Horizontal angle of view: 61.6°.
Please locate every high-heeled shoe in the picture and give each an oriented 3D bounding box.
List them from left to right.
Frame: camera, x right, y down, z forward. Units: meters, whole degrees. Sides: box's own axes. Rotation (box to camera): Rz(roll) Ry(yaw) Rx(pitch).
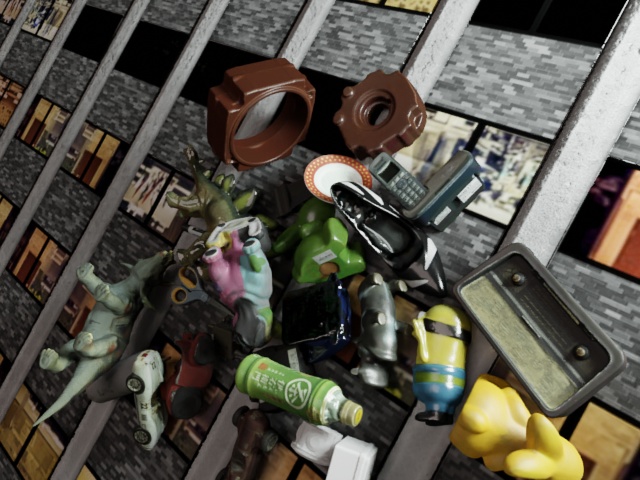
[{"bbox_3d":[0.112,-0.007,0.891,0.086,0.145,0.249,-48,55,10],"label":"high-heeled shoe"}]

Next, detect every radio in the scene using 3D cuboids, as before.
[{"bbox_3d":[0.311,0.123,0.770,0.131,0.073,0.230,-41,58,14],"label":"radio"}]

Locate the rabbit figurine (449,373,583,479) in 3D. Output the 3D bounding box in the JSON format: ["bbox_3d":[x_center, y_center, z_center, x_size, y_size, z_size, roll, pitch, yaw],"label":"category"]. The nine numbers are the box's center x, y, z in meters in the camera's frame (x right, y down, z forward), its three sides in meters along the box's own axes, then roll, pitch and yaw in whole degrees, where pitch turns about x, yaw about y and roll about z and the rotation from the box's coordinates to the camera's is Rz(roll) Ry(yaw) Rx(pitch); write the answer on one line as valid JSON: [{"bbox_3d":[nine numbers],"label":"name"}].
[{"bbox_3d":[0.271,0.264,0.719,0.173,0.162,0.122,31,79,17],"label":"rabbit figurine"}]

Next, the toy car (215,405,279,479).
[{"bbox_3d":[-0.134,0.387,0.940,0.089,0.053,0.202,29,108,32],"label":"toy car"}]

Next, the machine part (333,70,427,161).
[{"bbox_3d":[0.112,-0.237,1.022,0.179,0.056,0.179,-9,70,27],"label":"machine part"}]

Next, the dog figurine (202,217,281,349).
[{"bbox_3d":[-0.127,0.087,0.973,0.109,0.219,0.192,-12,25,4],"label":"dog figurine"}]

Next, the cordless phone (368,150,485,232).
[{"bbox_3d":[0.177,-0.116,0.929,0.146,0.088,0.184,-47,52,10],"label":"cordless phone"}]

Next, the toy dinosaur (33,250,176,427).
[{"bbox_3d":[-0.445,0.189,1.119,0.131,0.192,0.405,12,71,29],"label":"toy dinosaur"}]

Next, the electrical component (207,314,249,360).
[{"bbox_3d":[-0.176,0.192,1.063,0.102,0.045,0.078,4,105,35],"label":"electrical component"}]

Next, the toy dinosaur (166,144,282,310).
[{"bbox_3d":[-0.185,0.001,1.087,0.199,0.105,0.471,-25,74,12],"label":"toy dinosaur"}]

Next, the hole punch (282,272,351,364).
[{"bbox_3d":[0.004,0.142,0.930,0.116,0.092,0.142,-19,44,21],"label":"hole punch"}]

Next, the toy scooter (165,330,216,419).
[{"bbox_3d":[-0.264,0.254,1.073,0.135,0.075,0.183,35,107,56],"label":"toy scooter"}]

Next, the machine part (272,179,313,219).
[{"bbox_3d":[-0.035,-0.098,1.076,0.139,0.039,0.084,-21,59,25],"label":"machine part"}]

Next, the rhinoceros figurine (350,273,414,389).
[{"bbox_3d":[0.091,0.145,0.881,0.112,0.073,0.190,-34,47,48],"label":"rhinoceros figurine"}]

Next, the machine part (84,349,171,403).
[{"bbox_3d":[-0.418,0.293,1.153,0.243,0.079,0.079,-22,64,22],"label":"machine part"}]

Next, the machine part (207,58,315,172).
[{"bbox_3d":[-0.115,-0.240,1.054,0.087,0.201,0.201,51,147,28],"label":"machine part"}]

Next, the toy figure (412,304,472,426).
[{"bbox_3d":[0.187,0.189,0.821,0.089,0.082,0.180,0,66,14],"label":"toy figure"}]

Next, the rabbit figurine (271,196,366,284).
[{"bbox_3d":[-0.002,-0.003,0.999,0.159,0.121,0.170,-34,41,26],"label":"rabbit figurine"}]

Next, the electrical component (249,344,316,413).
[{"bbox_3d":[-0.071,0.248,0.971,0.134,0.058,0.115,-22,62,24],"label":"electrical component"}]

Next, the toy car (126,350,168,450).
[{"bbox_3d":[-0.335,0.315,1.056,0.056,0.073,0.201,0,107,6],"label":"toy car"}]
